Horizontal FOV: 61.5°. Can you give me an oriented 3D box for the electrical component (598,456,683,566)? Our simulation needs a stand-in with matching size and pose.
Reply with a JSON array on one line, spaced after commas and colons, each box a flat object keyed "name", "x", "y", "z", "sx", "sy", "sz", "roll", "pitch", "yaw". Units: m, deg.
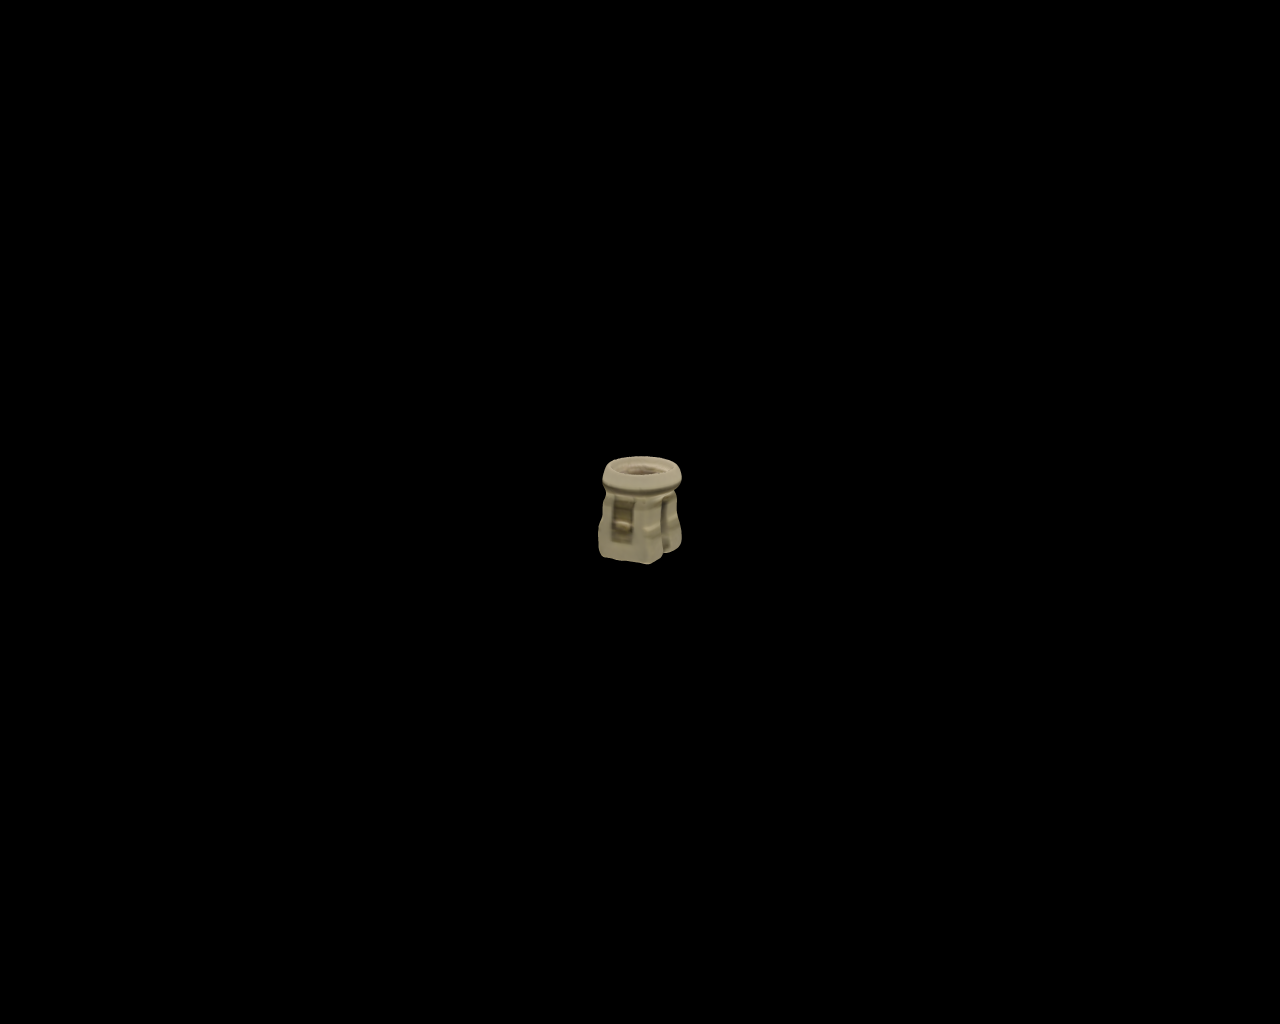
[{"name": "electrical component", "x": 0.001, "y": -0.003, "z": 0.650, "sx": 0.048, "sy": 0.055, "sz": 0.066, "roll": 8, "pitch": 18, "yaw": 27}]
